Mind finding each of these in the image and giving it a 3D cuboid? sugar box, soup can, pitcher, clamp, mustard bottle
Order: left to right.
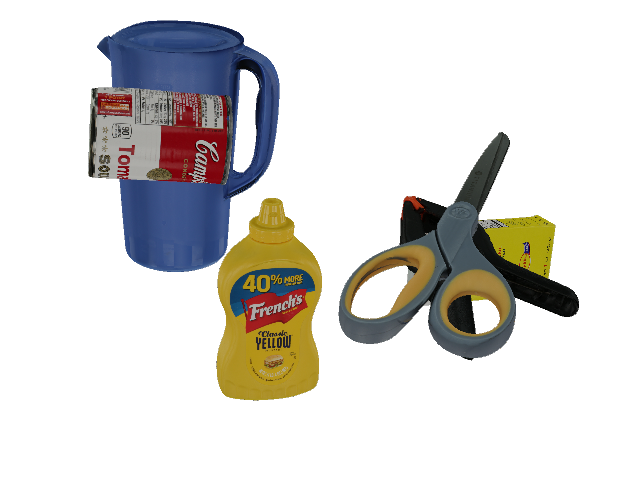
[{"bbox_3d":[-0.120,-0.078,0.796,0.102,0.068,0.068,2,-1,-13],"label":"soup can"},{"bbox_3d":[-0.136,-0.094,1.083,0.144,0.243,0.149,-11,28,-28],"label":"pitcher"},{"bbox_3d":[-0.047,0.053,0.988,0.096,0.192,0.058,-3,23,-12],"label":"mustard bottle"},{"bbox_3d":[0.129,0.022,0.882,0.120,0.039,0.171,-8,47,-25],"label":"clamp"},{"bbox_3d":[0.192,0.023,1.278,0.176,0.093,0.048,-6,20,-23],"label":"sugar box"}]

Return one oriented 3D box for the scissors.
[{"bbox_3d":[0.088,0.000,0.577,0.096,0.016,0.201,25,45,30],"label":"scissors"}]
